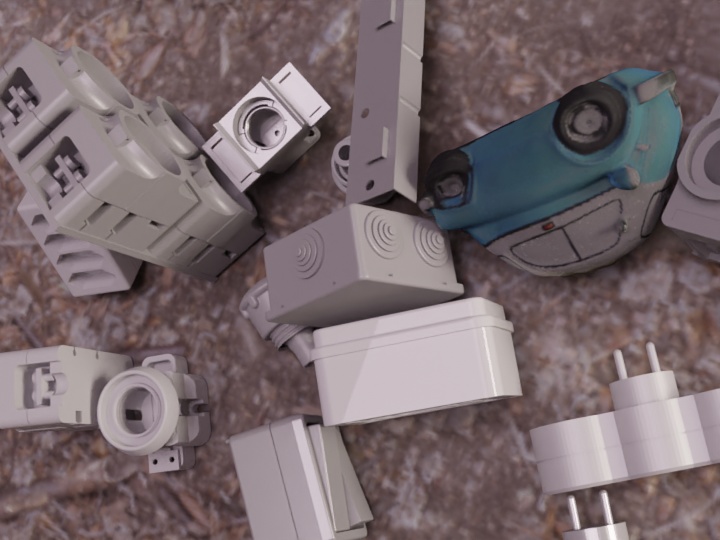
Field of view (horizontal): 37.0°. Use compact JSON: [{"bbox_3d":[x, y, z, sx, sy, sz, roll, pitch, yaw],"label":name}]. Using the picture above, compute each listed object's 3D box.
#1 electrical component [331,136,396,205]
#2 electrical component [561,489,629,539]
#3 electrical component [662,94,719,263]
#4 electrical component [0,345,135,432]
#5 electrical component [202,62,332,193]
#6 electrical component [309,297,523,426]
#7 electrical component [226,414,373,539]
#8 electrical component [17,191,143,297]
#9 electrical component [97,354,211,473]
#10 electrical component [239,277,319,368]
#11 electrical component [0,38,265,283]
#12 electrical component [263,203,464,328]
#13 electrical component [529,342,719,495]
[{"bbox_3d":[0.002,-0.067,0.690,0.043,0.062,0.043,-3,80,19],"label":"electrical component"},{"bbox_3d":[0.137,0.166,0.611,0.077,0.044,0.079,-14,76,17],"label":"electrical component"},{"bbox_3d":[0.253,-0.088,0.579,0.105,0.060,0.186,23,85,45],"label":"electrical component"},{"bbox_3d":[-0.200,0.081,0.723,0.056,0.089,0.050,-8,78,18],"label":"electrical component"},{"bbox_3d":[-0.058,-0.092,0.715,0.081,0.064,0.042,-42,81,8],"label":"electrical component"},{"bbox_3d":[0.035,0.057,0.649,0.113,0.078,0.057,-12,80,17],"label":"electrical component"},{"bbox_3d":[-0.033,0.141,0.668,0.061,0.062,0.096,-20,75,16],"label":"electrical component"},{"bbox_3d":[-0.187,-0.038,0.753,0.047,0.083,0.075,-8,40,19],"label":"electrical component"},{"bbox_3d":[-0.137,0.094,0.716,0.058,0.057,0.078,-11,77,18],"label":"electrical component"},{"bbox_3d":[-0.045,0.034,0.701,0.048,0.048,0.062,-36,77,11],"label":"electrical component"},{"bbox_3d":[-0.140,-0.064,0.674,0.060,0.186,0.105,-41,70,9],"label":"electrical component"},{"bbox_3d":[0.000,0.000,0.653,0.100,0.100,0.048,-24,67,42],"label":"electrical component"},{"bbox_3d":[0.164,0.079,0.612,0.138,0.052,0.073,-15,76,17],"label":"electrical component"}]
